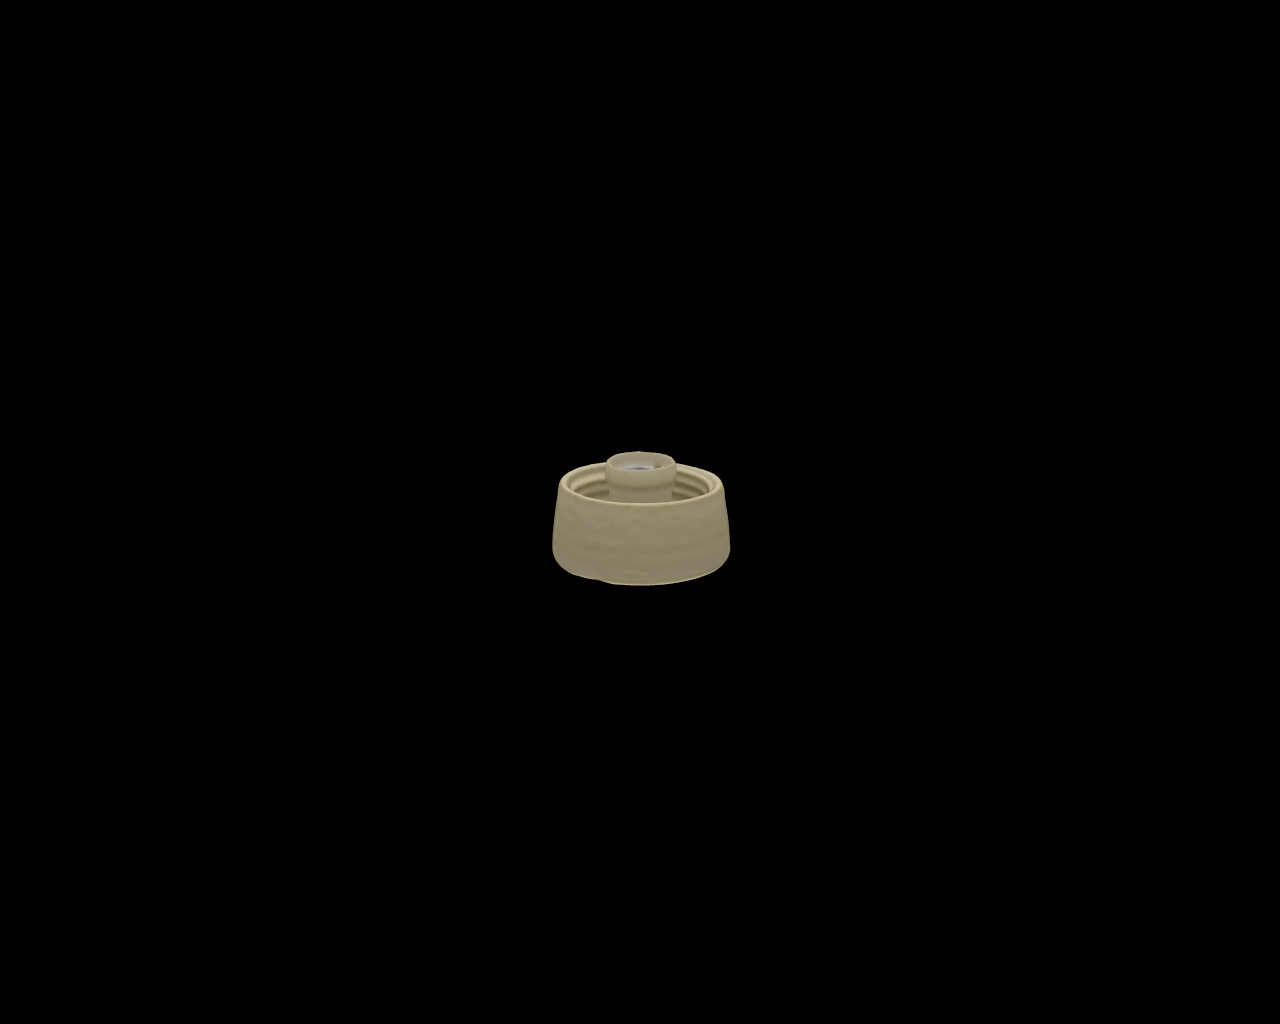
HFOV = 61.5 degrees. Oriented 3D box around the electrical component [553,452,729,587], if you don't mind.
[{"bbox_3d":[0.001,-0.003,0.650,0.108,0.060,0.108,0,18,0],"label":"electrical component"}]
